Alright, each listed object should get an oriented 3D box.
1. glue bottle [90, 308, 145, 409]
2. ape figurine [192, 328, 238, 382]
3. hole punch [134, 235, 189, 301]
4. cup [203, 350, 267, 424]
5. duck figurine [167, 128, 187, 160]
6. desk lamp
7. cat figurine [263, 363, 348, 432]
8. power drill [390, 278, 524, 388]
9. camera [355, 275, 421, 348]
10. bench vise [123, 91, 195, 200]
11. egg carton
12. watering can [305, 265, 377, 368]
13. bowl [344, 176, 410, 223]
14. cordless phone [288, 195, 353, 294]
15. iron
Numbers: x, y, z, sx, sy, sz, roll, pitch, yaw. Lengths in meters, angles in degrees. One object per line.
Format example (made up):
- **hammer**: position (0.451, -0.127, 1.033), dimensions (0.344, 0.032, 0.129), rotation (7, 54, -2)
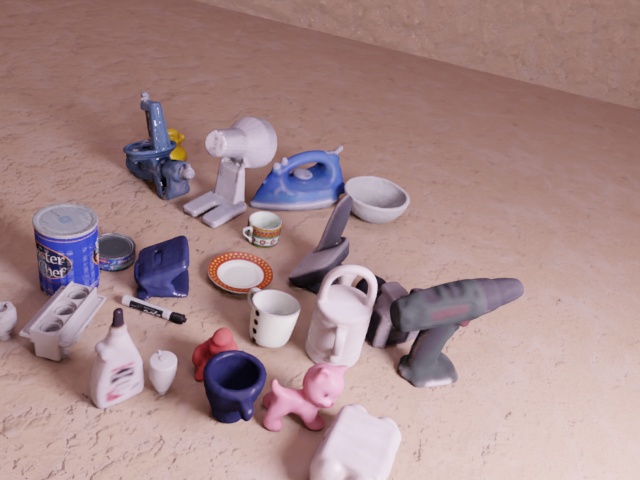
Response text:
- **glue bottle**: position (-0.290, 0.164, 0.820), dimensions (0.078, 0.173, 0.037), rotation (-22, 47, -41)
- **ape figurine**: position (-0.161, 0.178, 0.917), dimensions (0.077, 0.092, 0.076), rotation (25, 35, 18)
- **hole punch**: position (-0.292, 0.049, 1.064), dimensions (0.101, 0.091, 0.108), rotation (1, 35, -17)
- **cup**: position (-0.125, 0.235, 0.843), dimensions (0.092, 0.095, 0.117), rotation (-6, 38, -26)
- **duck figurine**: position (-0.388, -0.243, 1.467), dimensions (0.077, 0.086, 0.105), rotation (33, 38, 28)
- **desk lamp**: position (-0.200, -0.166, 1.301), dimensions (0.117, 0.213, 0.204), rotation (26, 36, 19)
- **cat figurine**: position (-0.019, 0.228, 0.869), dimensions (0.128, 0.118, 0.067), rotation (2, 35, -15)
- **power drill**: position (0.218, 0.152, 0.979), dimensions (0.230, 0.208, 0.075), rotation (-2, 36, -21)
- **camera**: position (0.139, 0.119, 1.099), dimensions (0.143, 0.101, 0.136), rotation (-8, 39, -28)
- **bench vise**: position (-0.359, -0.218, 1.320), dimensions (0.207, 0.220, 0.122), rotation (20, 34, 11)
- **egg carton**: position (0.052, 0.306, 0.821), dimensions (0.107, 0.069, 0.150), rotation (21, 34, 12)
- **watering can**: position (0.037, 0.116, 0.984), dimensions (0.101, 0.194, 0.172), rotation (-1, 36, -20)
- **bowl**: position (0.135, -0.090, 1.430), dimensions (0.167, 0.075, 0.167), rotation (9, 34, -6)
- **cordless phone**: position (0.011, 0.004, 1.148), dimensions (0.094, 0.185, 0.148), rotation (21, 34, 12)
- **iron**: position (-0.049, -0.158, 1.407), dimensions (0.259, 0.141, 0.118), rotation (-13, 41, -33)
